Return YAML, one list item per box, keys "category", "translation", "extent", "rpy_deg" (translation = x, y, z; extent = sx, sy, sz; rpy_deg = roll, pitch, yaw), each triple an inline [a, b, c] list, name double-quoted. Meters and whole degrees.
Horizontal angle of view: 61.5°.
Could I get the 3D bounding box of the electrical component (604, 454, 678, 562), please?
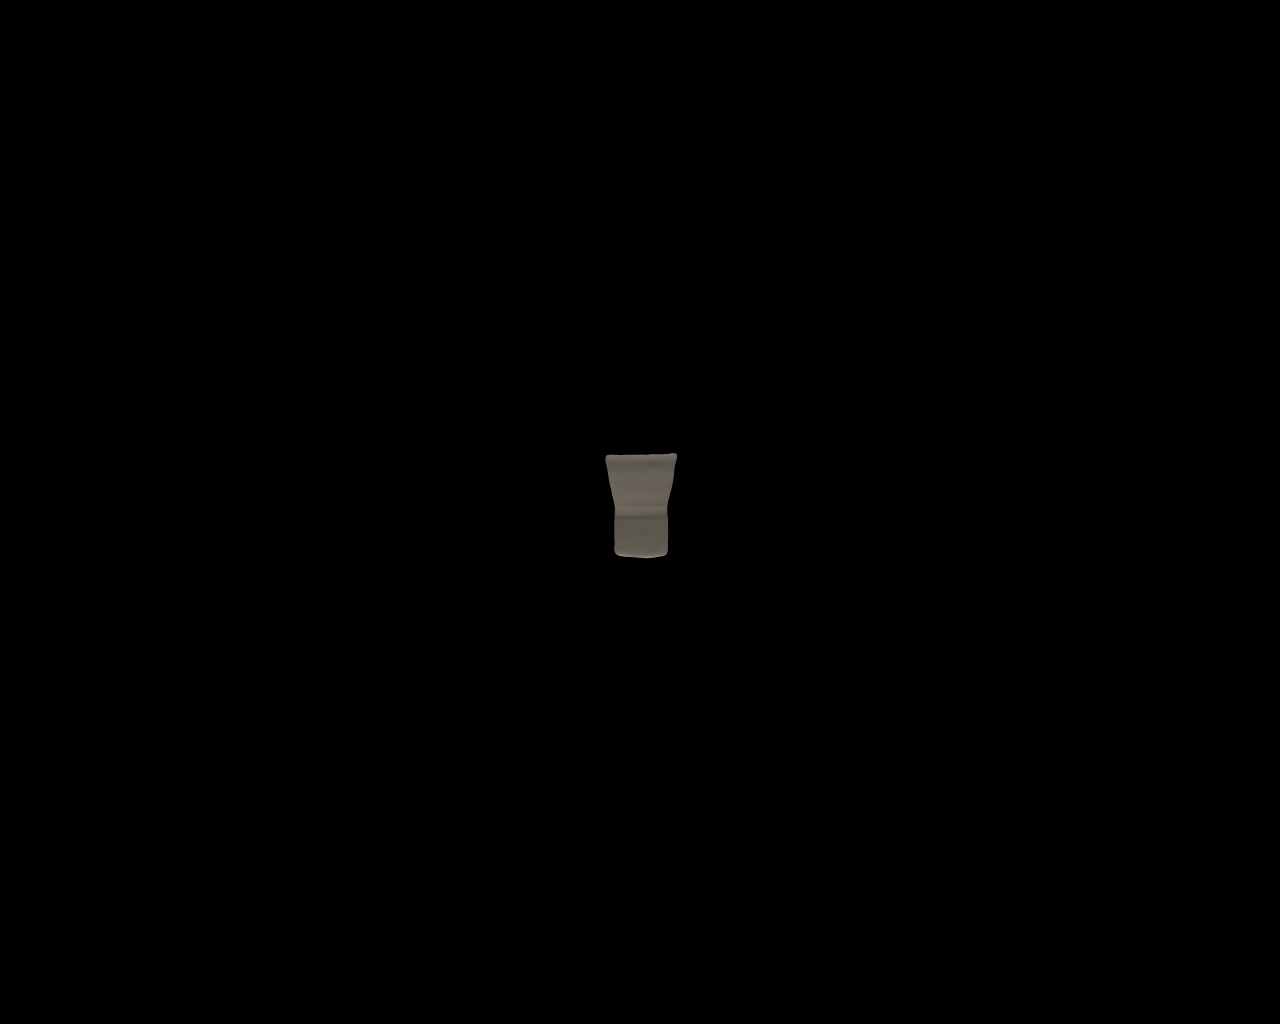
- category: "electrical component"
  translation: [0.001, -0.003, 0.650]
  extent: [0.044, 0.065, 0.044]
  rpy_deg: [0, 2, 0]
